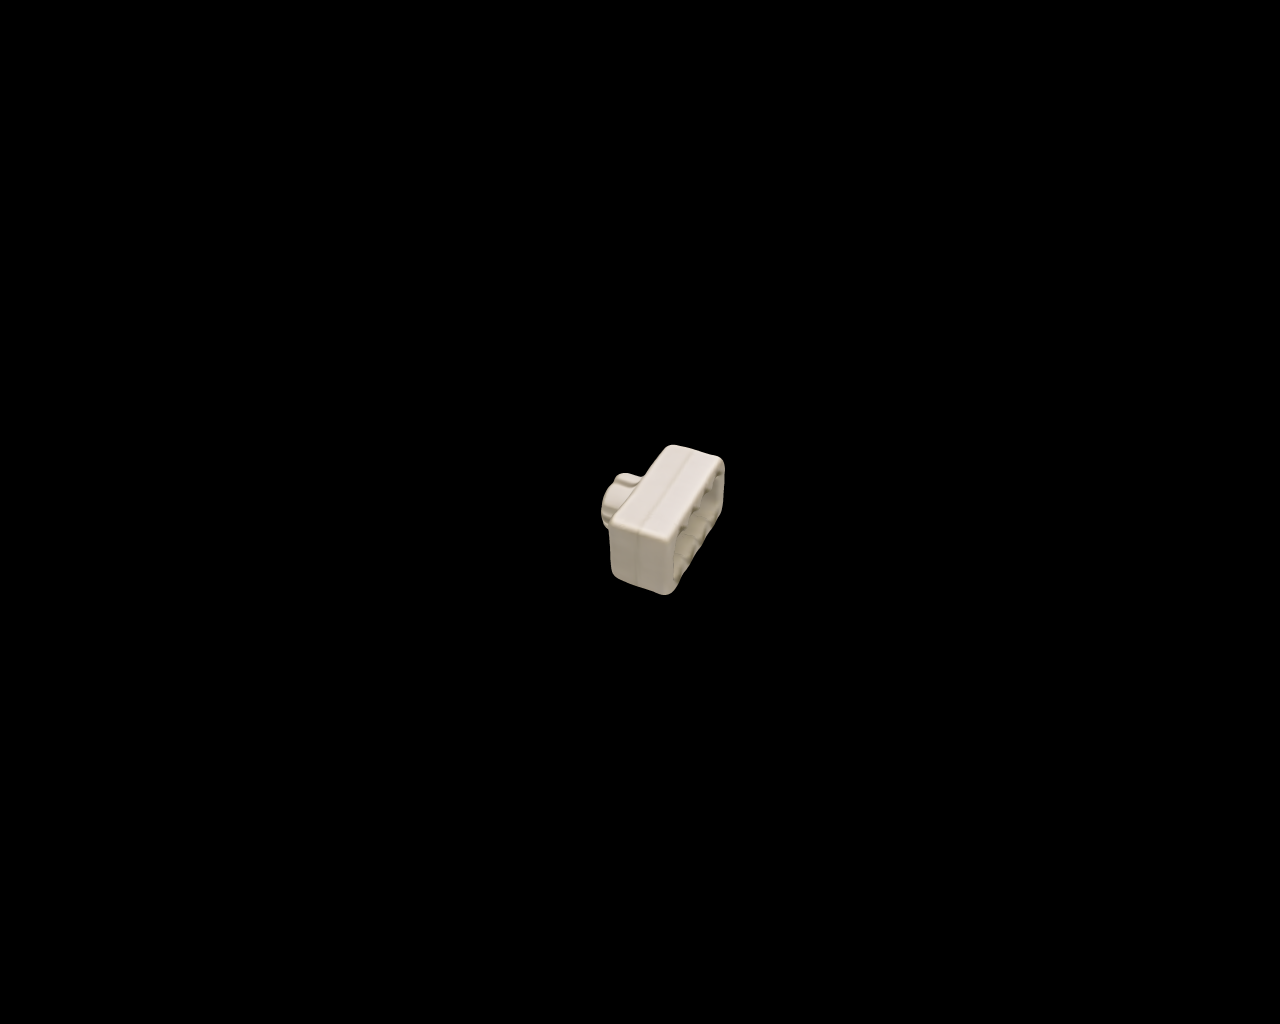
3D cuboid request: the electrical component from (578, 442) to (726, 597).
[{"bbox_3d":[0.001,-0.003,0.650,0.076,0.047,0.083,19,46,19],"label":"electrical component"}]
